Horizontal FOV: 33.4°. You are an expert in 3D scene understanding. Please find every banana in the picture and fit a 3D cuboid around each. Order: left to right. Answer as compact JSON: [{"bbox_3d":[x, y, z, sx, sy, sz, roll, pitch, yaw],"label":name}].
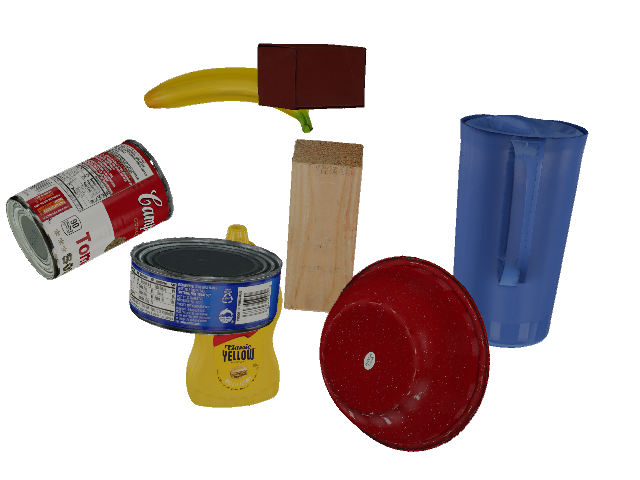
[{"bbox_3d":[-0.093,-0.160,1.157,0.198,0.037,0.069,9,44,18],"label":"banana"}]

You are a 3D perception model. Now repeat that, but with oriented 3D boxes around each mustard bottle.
[{"bbox_3d":[-0.087,0.075,1.090,0.096,0.192,0.058,-3,22,-15],"label":"mustard bottle"}]

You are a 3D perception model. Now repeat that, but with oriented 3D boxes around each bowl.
[{"bbox_3d":[0.053,0.094,0.864,0.162,0.162,0.055,0,0,38],"label":"bowl"}]

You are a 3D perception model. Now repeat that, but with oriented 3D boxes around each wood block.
[{"bbox_3d":[0.003,-0.019,1.395,0.090,0.206,0.091,5,25,0],"label":"wood block"}]

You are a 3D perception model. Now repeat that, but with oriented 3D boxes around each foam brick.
[{"bbox_3d":[-0.007,-0.137,0.888,0.078,0.051,0.053,-8,16,-38],"label":"foam brick"}]

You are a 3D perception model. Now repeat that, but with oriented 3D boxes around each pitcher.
[{"bbox_3d":[0.205,-0.010,1.146,0.148,0.243,0.145,-9,20,-38],"label":"pitcher"}]

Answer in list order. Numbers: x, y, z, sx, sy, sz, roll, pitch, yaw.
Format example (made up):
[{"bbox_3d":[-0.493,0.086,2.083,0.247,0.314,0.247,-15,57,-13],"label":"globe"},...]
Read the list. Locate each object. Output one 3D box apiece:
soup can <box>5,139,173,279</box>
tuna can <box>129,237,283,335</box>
[{"bbox_3d":[-0.169,-0.023,0.783,0.102,0.068,0.069,-31,16,-29],"label":"soup can"},{"bbox_3d":[-0.065,0.025,0.606,0.086,0.034,0.086,5,14,-1],"label":"tuna can"}]
